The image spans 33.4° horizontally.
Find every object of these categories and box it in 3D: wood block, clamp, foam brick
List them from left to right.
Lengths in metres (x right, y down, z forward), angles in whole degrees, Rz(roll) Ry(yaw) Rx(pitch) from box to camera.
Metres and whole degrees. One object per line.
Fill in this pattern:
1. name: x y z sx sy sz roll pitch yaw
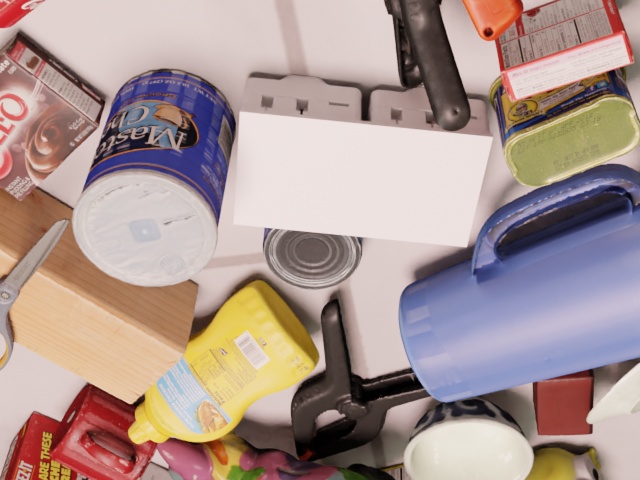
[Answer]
1. wood block: -0.217 0.042 0.914 0.206 0.090 0.091 34 124 -22
2. clamp: 0.026 0.142 1.016 0.164 0.036 0.210 31 127 -21
3. clamp: 0.062 -0.165 0.741 0.039 0.120 0.171 -17 107 -9
4. foam brick: 0.225 0.138 0.993 0.051 0.053 0.078 -5 128 7

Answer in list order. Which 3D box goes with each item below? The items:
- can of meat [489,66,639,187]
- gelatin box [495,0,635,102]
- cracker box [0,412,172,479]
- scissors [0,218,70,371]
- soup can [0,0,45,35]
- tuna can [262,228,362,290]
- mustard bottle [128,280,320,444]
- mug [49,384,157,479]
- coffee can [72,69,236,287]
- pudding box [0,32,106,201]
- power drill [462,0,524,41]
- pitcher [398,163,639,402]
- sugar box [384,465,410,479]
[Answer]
1. can of meat: 0.180 -0.093 0.786 0.102 0.084 0.057 -23 124 20
2. gelatin box: 0.170 -0.139 0.756 0.089 0.073 0.030 -18 126 17
3. cracker box: -0.221 0.291 1.069 0.213 0.164 0.072 28 123 -19
4. scissors: -0.269 0.039 0.846 0.096 0.016 0.202 20 128 -12
5. soup can: -0.238 -0.178 0.750 0.102 0.068 0.068 -29 122 24
6. tuna can: -0.006 0.001 0.905 0.086 0.033 0.086 2 129 2
7. mustard bottle: -0.100 0.127 0.967 0.192 0.058 0.096 -38 91 15
8. mug: -0.206 0.194 1.027 0.081 0.117 0.093 32 91 -16
9. coffee can: -0.121 -0.049 0.802 0.103 0.140 0.103 1 129 2
10. pudding box: -0.237 -0.094 0.836 0.090 0.039 0.114 38 122 -25
11. power drill: 0.176 -0.203 0.687 0.188 0.057 0.184 -25 100 20
12. pitcher: 0.187 0.043 0.875 0.243 0.149 0.144 -21 166 22
13. sugar box: 0.080 0.284 1.125 0.176 0.048 0.093 -19 125 13
